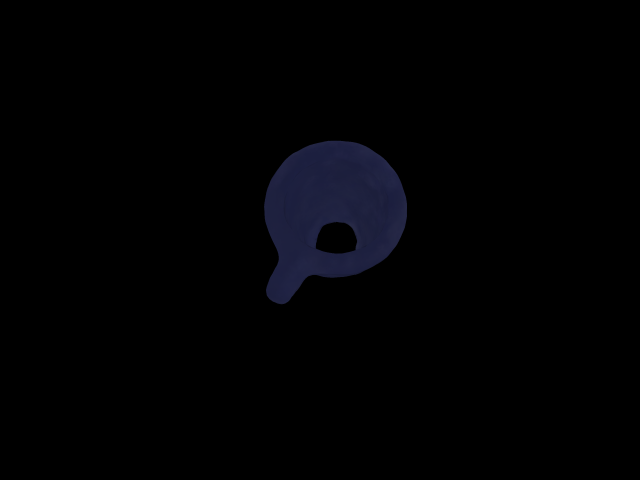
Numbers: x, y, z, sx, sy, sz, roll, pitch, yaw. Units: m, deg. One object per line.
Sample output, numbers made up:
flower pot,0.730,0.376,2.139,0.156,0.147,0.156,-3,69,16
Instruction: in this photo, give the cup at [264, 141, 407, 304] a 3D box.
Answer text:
cup,0.004,0.001,0.400,0.091,0.095,0.118,30,75,10
